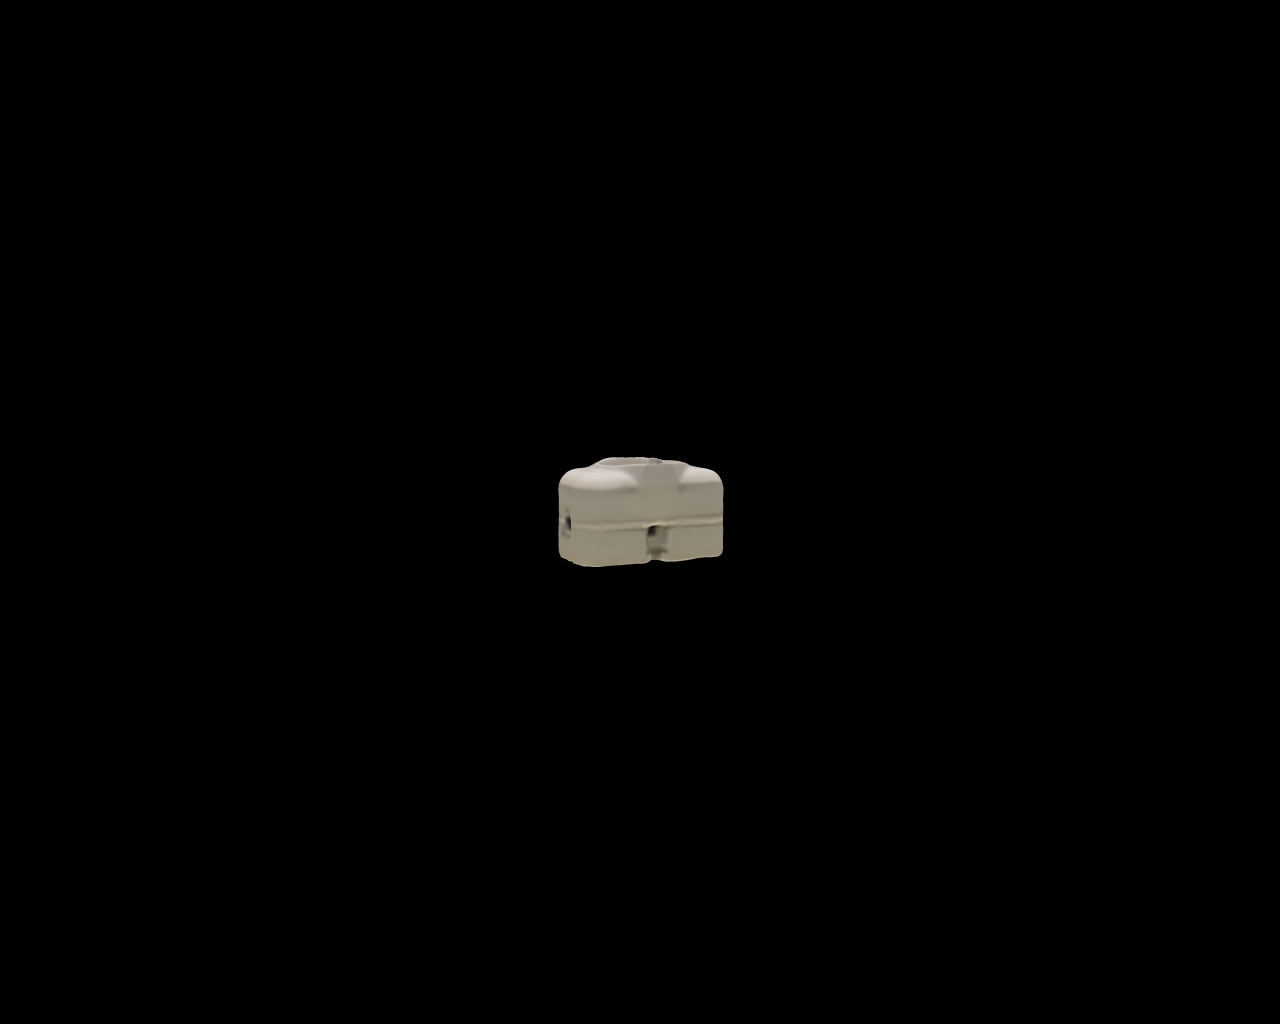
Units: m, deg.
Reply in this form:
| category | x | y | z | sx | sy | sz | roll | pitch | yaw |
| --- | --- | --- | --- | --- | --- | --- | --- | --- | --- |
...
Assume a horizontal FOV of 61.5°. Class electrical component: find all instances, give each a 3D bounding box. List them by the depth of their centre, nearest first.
| category | x | y | z | sx | sy | sz | roll | pitch | yaw |
| --- | --- | --- | --- | --- | --- | --- | --- | --- | --- |
| electrical component | 0.001 | -0.003 | 0.650 | 0.095 | 0.059 | 0.054 | -3 | 8 | -22 |
